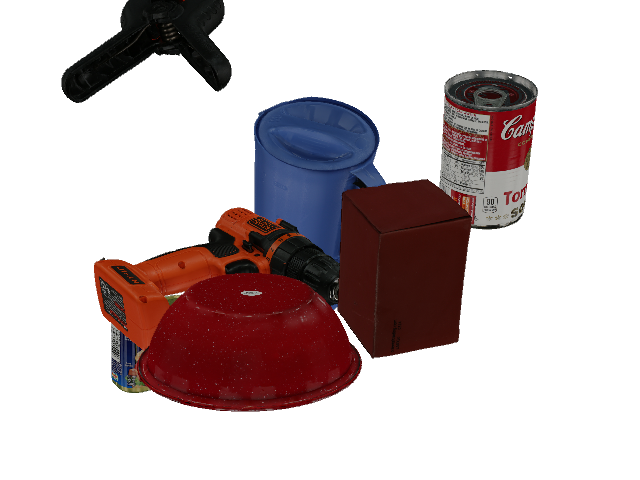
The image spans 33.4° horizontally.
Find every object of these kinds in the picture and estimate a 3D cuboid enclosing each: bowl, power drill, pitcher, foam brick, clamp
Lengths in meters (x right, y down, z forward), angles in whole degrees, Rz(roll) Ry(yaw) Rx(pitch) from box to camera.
[{"bbox_3d":[-0.050,0.063,0.758,0.162,0.055,0.162,1,16,0],"label":"bowl"},{"bbox_3d":[-0.089,0.035,0.942,0.187,0.057,0.185,-19,27,-31],"label":"power drill"},{"bbox_3d":[-0.007,-0.023,1.189,0.145,0.243,0.149,3,41,-4],"label":"pitcher"},{"bbox_3d":[0.042,0.014,0.563,0.053,0.078,0.051,-9,31,-19],"label":"foam brick"},{"bbox_3d":[-0.105,-0.153,0.785,0.120,0.039,0.171,7,43,13],"label":"clamp"}]

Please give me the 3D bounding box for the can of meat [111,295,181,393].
[{"bbox_3d":[-0.177,0.112,1.156,0.101,0.084,0.058,-8,18,-36],"label":"can of meat"}]

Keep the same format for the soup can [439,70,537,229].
[{"bbox_3d":[0.124,-0.068,0.803,0.068,0.102,0.068,0,31,0],"label":"soup can"}]
